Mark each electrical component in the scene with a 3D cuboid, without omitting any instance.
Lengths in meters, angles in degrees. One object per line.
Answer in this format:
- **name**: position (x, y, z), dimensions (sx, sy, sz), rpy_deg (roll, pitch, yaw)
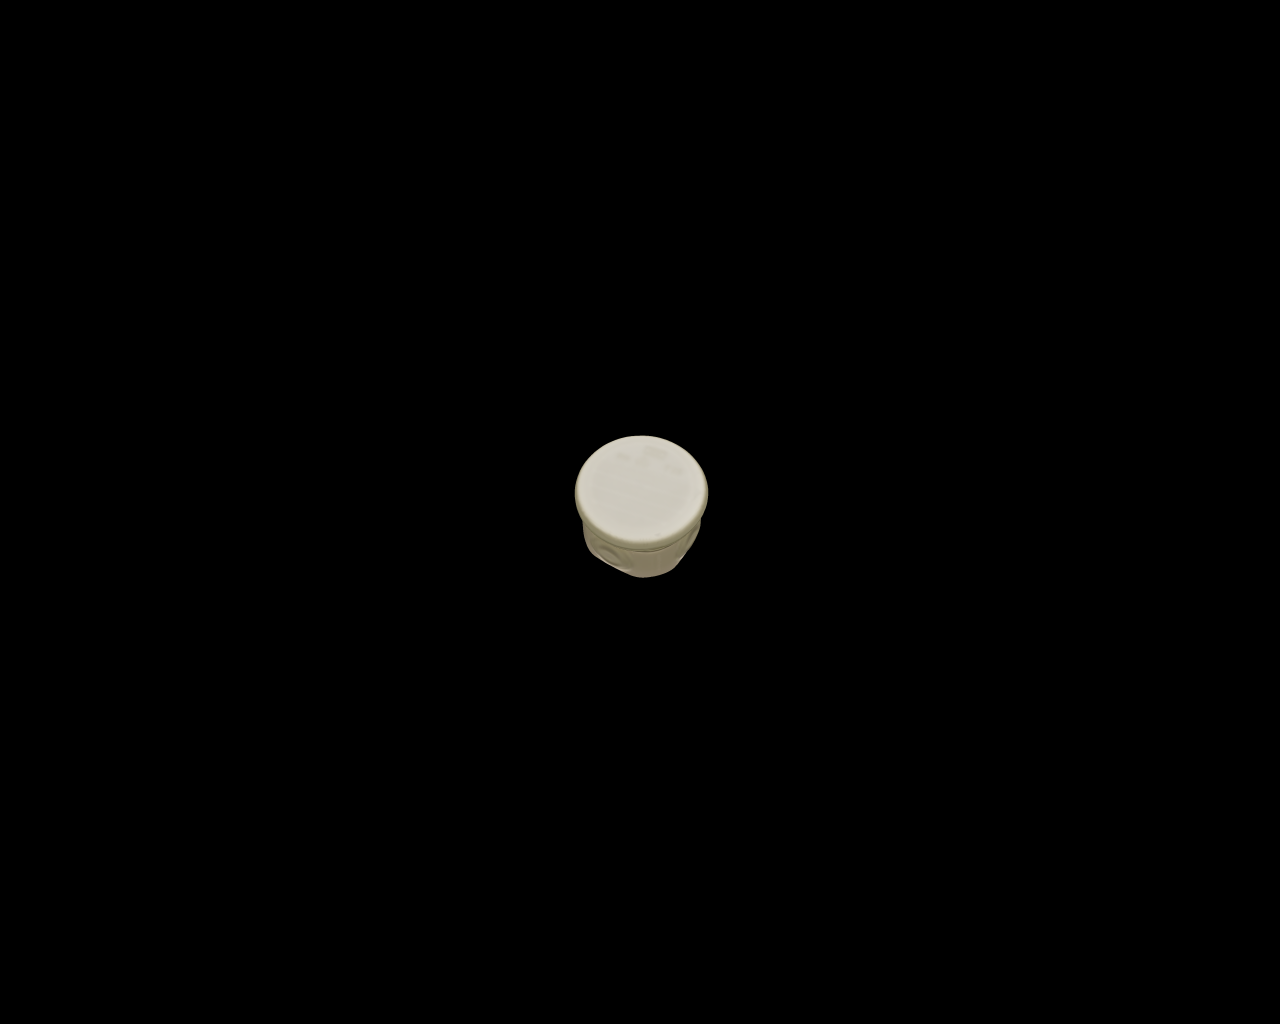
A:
- **electrical component**: position (0.001, -0.003, 0.650), dimensions (0.080, 0.080, 0.050), rpy_deg (0, -32, 0)
